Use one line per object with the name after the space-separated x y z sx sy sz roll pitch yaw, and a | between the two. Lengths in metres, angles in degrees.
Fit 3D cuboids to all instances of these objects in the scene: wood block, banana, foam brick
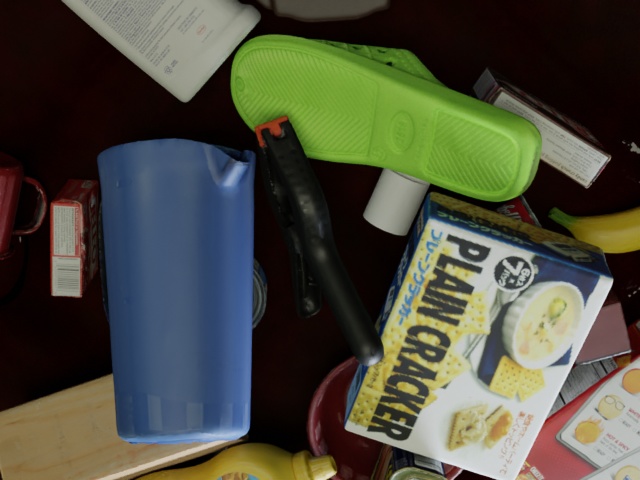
-0.182 0.172 0.982 0.206 0.090 0.090 -19 76 7 | wood block
0.307 -0.038 0.948 0.198 0.037 0.069 -27 108 9 | banana
0.242 0.070 0.964 0.051 0.078 0.053 -17 109 5 | foam brick

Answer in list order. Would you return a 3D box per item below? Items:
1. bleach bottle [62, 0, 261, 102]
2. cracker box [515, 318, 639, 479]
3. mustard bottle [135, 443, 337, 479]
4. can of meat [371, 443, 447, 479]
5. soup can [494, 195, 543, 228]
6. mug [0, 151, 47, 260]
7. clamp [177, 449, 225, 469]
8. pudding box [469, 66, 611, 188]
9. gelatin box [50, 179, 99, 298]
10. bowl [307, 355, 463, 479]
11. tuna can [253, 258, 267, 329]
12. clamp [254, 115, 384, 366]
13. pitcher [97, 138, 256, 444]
-0.174 -0.231 0.875 0.250 0.068 0.103 41 103 -10 | bleach bottle
0.287 0.189 1.008 0.214 0.072 0.164 -39 105 12 | cracker box
-0.075 0.237 0.989 0.192 0.058 0.096 -21 114 11 | mustard bottle
0.076 0.229 0.955 0.057 0.084 0.102 17 108 -5 | can of meat
0.154 0.014 0.951 0.102 0.068 0.068 -32 106 11 | soup can
-0.295 -0.034 0.935 0.117 0.093 0.081 6 106 -34 | mug
-0.106 0.255 1.051 0.172 0.039 0.120 -39 100 15 | clamp
0.183 -0.096 0.901 0.113 0.090 0.039 28 107 -8 | pudding box
-0.216 -0.003 0.946 0.030 0.073 0.089 4 108 -1 | gelatin box
0.068 0.164 1.008 0.162 0.055 0.162 0 109 0 | bowl
-0.091 0.048 0.982 0.086 0.033 0.086 0 109 0 | tuna can
-0.006 0.001 0.893 0.036 0.165 0.210 -23 115 -16 | clamp
-0.122 0.045 0.890 0.145 0.149 0.243 -2 81 -2 | pitcher
